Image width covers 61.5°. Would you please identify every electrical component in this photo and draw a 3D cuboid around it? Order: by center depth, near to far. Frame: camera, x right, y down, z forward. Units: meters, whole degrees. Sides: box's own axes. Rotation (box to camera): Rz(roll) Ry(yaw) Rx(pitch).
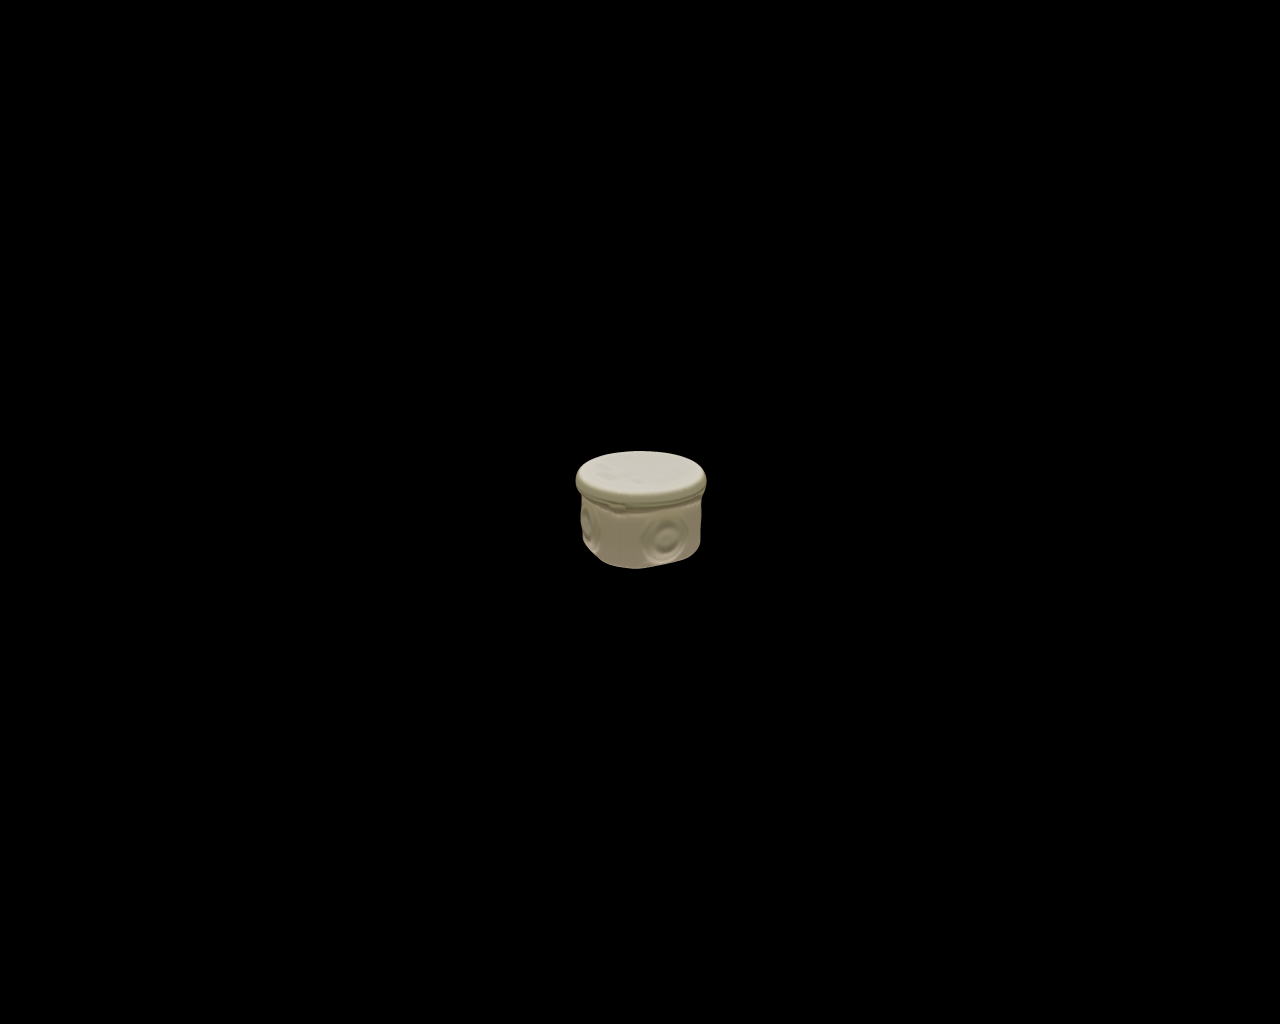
[{"bbox_3d":[0.001,-0.003,0.650,0.080,0.050,0.080,0,22,0],"label":"electrical component"}]
